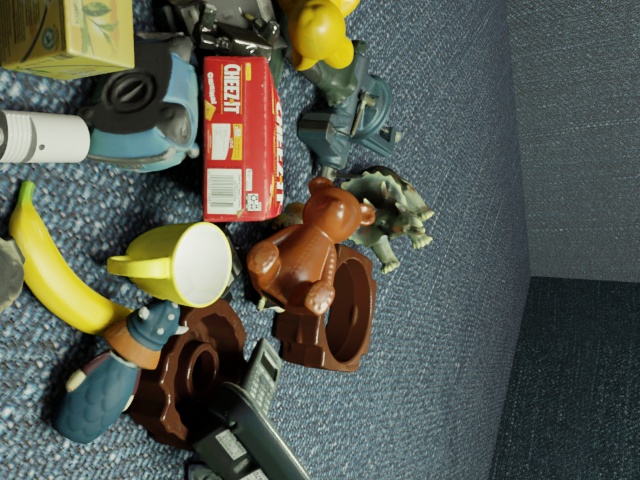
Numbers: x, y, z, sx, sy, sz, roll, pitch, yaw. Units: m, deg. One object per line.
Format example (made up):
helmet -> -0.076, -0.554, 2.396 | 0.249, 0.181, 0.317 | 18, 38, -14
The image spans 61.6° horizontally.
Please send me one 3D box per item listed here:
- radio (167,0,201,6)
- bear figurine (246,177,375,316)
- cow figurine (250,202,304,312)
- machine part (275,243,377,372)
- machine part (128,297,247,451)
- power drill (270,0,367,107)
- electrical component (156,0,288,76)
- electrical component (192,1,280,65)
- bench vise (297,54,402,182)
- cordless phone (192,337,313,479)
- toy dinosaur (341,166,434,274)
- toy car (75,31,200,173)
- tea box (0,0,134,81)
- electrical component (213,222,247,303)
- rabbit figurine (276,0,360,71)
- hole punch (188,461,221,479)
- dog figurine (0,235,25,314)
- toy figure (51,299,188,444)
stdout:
radio -> -0.139, -0.361, 0.525 | 0.131, 0.073, 0.229 | -37, 111, -27
bear figurine -> -0.003, -0.002, 0.700 | 0.196, 0.120, 0.132 | -53, -179, -17
cow figurine -> -0.060, 0.021, 0.781 | 0.098, 0.068, 0.167 | 15, 78, -53
machine part -> 0.014, 0.112, 0.894 | 0.201, 0.087, 0.201 | 29, 67, -59
machine part -> -0.149, 0.149, 0.623 | 0.179, 0.056, 0.179 | 3, 90, -68
power drill -> -0.024, -0.303, 0.774 | 0.207, 0.086, 0.232 | 23, 75, -48
electrical component -> -0.118, -0.260, 0.630 | 0.134, 0.058, 0.114 | -29, 114, -27
electrical component -> -0.090, -0.223, 0.584 | 0.102, 0.078, 0.045 | 3, 121, -32
bench vise -> 0.071, -0.193, 0.940 | 0.240, 0.129, 0.223 | 16, 76, -52
cordless phone -> -0.061, 0.209, 0.643 | 0.146, 0.089, 0.184 | 56, 16, -12
toy dinosaur -> 0.122, -0.078, 1.028 | 0.192, 0.131, 0.405 | 55, 19, -19
toy car -> -0.172, -0.130, 0.551 | 0.102, 0.109, 0.161 | 81, 10, -65
tea box -> -0.217, -0.229, 0.453 | 0.068, 0.098, 0.169 | -11, 103, -59
electrical component -> -0.128, 0.041, 0.677 | 0.075, 0.048, 0.119 | -50, 132, -46
rabbit figurine -> -0.009, -0.279, 0.655 | 0.162, 0.122, 0.173 | 89, 0, -54
hole punch -> -0.114, 0.334, 0.649 | 0.092, 0.142, 0.115 | -82, 169, -63
dog figurine -> -0.270, -0.049, 0.392 | 0.190, 0.121, 0.172 | 76, 34, -53
toy figure -> -0.193, 0.118, 0.517 | 0.154, 0.058, 0.064 | -55, 160, -10
